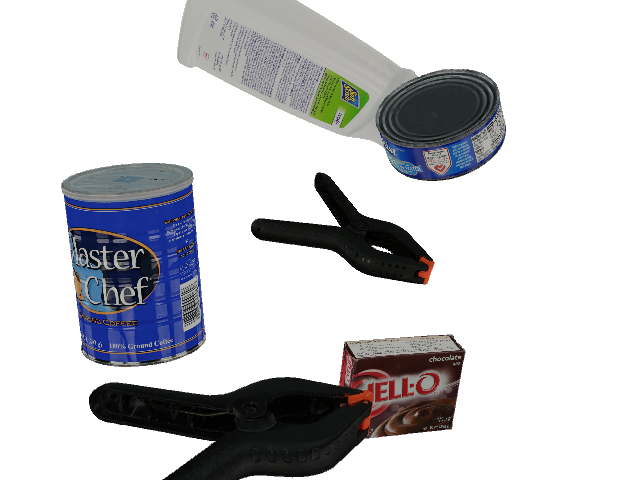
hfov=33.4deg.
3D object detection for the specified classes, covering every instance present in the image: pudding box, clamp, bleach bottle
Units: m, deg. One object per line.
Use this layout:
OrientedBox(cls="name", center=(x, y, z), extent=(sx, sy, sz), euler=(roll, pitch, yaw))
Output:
OrientedBox(cls="pudding box", center=(0.074, 0.137, 1.005), extent=(0.113, 0.090, 0.039), euler=(-4, 28, -19))
OrientedBox(cls="clamp", center=(-0.045, 0.119, 0.623), extent=(0.171, 0.039, 0.120), euler=(-3, 34, -14))
OrientedBox(cls="bleach bottle", center=(0.001, -0.137, 0.908), extent=(0.251, 0.068, 0.103), euler=(31, -36, 7))
OrientedBox(cls="clamp", center=(0.032, -0.003, 1.260), extent=(0.210, 0.036, 0.164), euler=(31, 39, 23))

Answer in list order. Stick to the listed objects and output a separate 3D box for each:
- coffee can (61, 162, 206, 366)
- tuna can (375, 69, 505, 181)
OrientedBox(cls="coffee can", center=(-0.148, 0.017, 0.857), extent=(0.103, 0.140, 0.103), euler=(-3, 17, 1))
OrientedBox(cls="tuna can", center=(0.083, -0.080, 0.733), extent=(0.086, 0.033, 0.086), euler=(-13, 39, 11))
